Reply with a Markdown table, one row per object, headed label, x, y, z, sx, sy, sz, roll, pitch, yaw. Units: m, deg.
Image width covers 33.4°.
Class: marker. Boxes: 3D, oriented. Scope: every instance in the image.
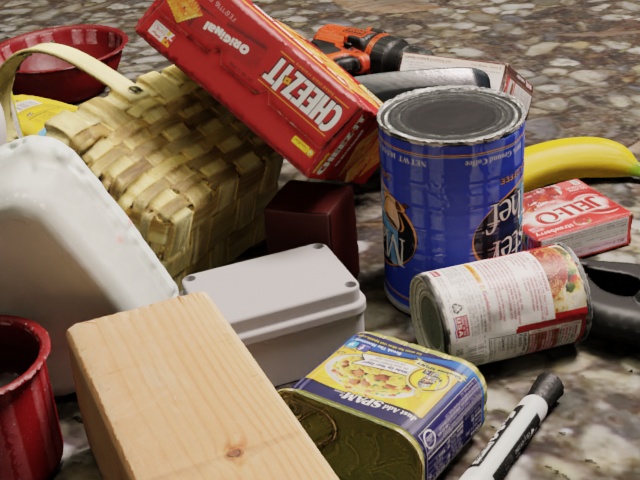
| label | x | y | z | sx | sy | sz | roll | pitch | yaw |
| --- | --- | --- | --- | --- | --- | --- | --- | --- | --- |
| marker | 0.114 | 0.114 | 0.626 | 0.020 | 0.020 | 0.120 | 14 | 34 | 31 |

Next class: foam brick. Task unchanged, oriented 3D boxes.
| label | x | y | z | sx | sy | sz | roll | pitch | yaw |
| --- | --- | --- | --- | --- | --- | --- | --- | --- | --- |
| foam brick | -0.005 | 0.001 | 0.792 | 0.053 | 0.078 | 0.051 | 7 | 32 | 21 |

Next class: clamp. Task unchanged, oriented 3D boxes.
| label | x | y | z | sx | sy | sz | roll | pitch | yaw |
| --- | --- | --- | --- | --- | --- | --- | --- | --- | --- |
| clamp | 0.220 | 0.055 | 0.697 | 0.172 | 0.039 | 0.120 | 17 | 27 | 39 |

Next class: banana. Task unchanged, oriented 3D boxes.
| label | x | y | z | sx | sy | sz | roll | pitch | yaw |
| --- | --- | --- | --- | --- | --- | --- | --- | --- | --- |
| banana | 0.189 | -0.056 | 0.907 | 0.197 | 0.037 | 0.070 | -14 | 28 | -15 |

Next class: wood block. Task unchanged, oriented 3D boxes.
| label | x | y | z | sx | sy | sz | roll | pitch | yaw |
| --- | --- | --- | --- | --- | --- | --- | --- | --- | --- |
| wood block | -0.065 | 0.120 | 0.570 | 0.090 | 0.090 | 0.206 | -15 | 30 | -19 |

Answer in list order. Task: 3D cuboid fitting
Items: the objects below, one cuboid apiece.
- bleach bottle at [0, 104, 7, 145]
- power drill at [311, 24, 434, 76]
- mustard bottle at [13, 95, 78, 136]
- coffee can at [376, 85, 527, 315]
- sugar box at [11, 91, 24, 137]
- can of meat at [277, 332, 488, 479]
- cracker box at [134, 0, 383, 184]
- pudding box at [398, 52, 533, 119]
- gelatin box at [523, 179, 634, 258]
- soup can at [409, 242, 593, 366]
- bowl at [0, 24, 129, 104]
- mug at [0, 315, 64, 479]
| label | x | y | z | sx | sy | sz | roll | pitch | yaw |
| --- | --- | --- | --- | --- | --- | --- | --- | --- | --- |
| bleach bottle | -0.323 | -0.045 | 0.710 | 0.103 | 0.068 | 0.250 | 11 | 26 | 16 |
| power drill | 0.009 | -0.181 | 1.148 | 0.187 | 0.057 | 0.185 | -22 | 29 | -34 |
| mustard bottle | -0.239 | -0.096 | 1.025 | 0.192 | 0.058 | 0.096 | 15 | 29 | 32 |
| coffee can | 0.094 | -0.026 | 0.760 | 0.103 | 0.140 | 0.103 | -4 | 29 | 2 |
| sugar box | -0.301 | -0.053 | 0.897 | 0.048 | 0.093 | 0.176 | 2 | 37 | 10 |
| can of meat | 0.036 | 0.101 | 0.623 | 0.102 | 0.057 | 0.083 | 15 | 33 | 31 |
| cracker box | -0.026 | -0.120 | 0.820 | 0.164 | 0.072 | 0.213 | 40 | 9 | 9 |
| pudding box | 0.142 | -0.152 | 1.049 | 0.114 | 0.039 | 0.089 | 10 | -1 | 28 |
| gelatin box | 0.188 | -0.014 | 0.838 | 0.089 | 0.030 | 0.073 | -15 | 30 | -18 |
| soup can | 0.117 | 0.045 | 0.703 | 0.102 | 0.068 | 0.068 | -12 | 29 | -11 |
| bowl | -0.296 | -0.196 | 1.221 | 0.162 | 0.055 | 0.162 | -4 | 28 | 2 |
| mug | -0.196 | 0.108 | 0.620 | 0.093 | 0.081 | 0.117 | -11 | 29 | -11 |
